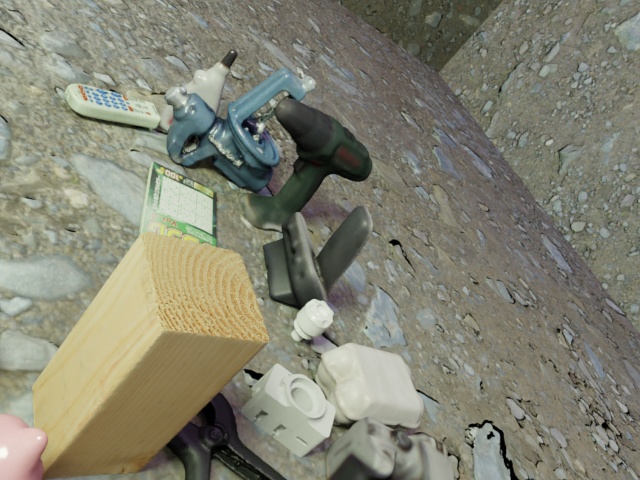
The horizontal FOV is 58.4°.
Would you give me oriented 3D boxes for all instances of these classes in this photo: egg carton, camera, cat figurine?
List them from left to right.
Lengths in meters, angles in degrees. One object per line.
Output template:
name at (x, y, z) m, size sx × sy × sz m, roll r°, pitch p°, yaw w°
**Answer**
cat figurine at (-0.207, 0.171, 0.373) m, size 0.127 × 0.117 × 0.067 m, roll 51°, pitch 29°, yaw 15°
egg carton at (0.066, 0.196, 0.749) m, size 0.151 × 0.069 × 0.107 m, roll 20°, pitch 35°, yaw -37°
camera at (0.090, 0.282, 0.627) m, size 0.143 × 0.100 × 0.136 m, roll 33°, pitch 29°, yaw -19°

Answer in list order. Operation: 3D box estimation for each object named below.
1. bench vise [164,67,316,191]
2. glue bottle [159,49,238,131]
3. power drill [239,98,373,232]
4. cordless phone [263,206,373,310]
bench vise at (-0.119, -0.183, 0.868) m, size 0.208 × 0.219 × 0.121 m, roll 11°, pitch 41°, yaw -46°
glue bottle at (-0.181, -0.230, 0.902) m, size 0.078 × 0.173 × 0.037 m, roll 28°, pitch 31°, yaw -27°
power drill at (-0.030, -0.108, 0.893) m, size 0.230 × 0.208 × 0.075 m, roll 9°, pitch 43°, yaw -47°
cordless phone at (0.007, 0.003, 0.814) m, size 0.094 × 0.184 × 0.147 m, roll 21°, pitch 35°, yaw -36°
